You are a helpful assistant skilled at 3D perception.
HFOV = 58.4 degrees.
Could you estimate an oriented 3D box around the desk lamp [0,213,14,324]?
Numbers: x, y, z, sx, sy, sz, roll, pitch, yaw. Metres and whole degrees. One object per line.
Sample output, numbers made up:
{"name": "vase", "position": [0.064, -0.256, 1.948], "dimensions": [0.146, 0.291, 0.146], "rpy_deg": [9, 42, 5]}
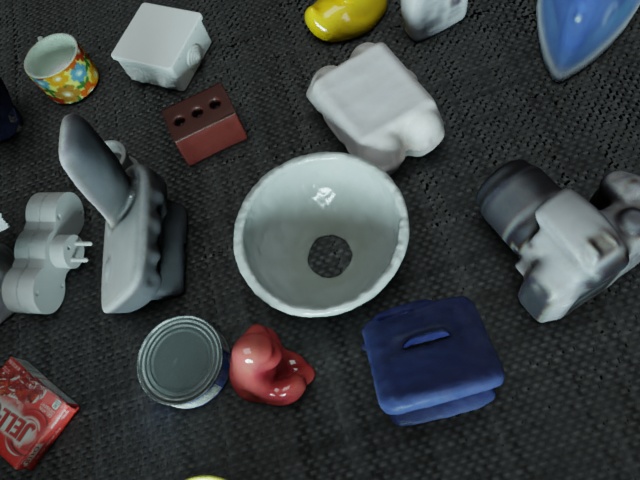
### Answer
{"name": "desk lamp", "position": [-0.379, 0.010, 0.550], "dimensions": [0.203, 0.214, 0.117], "rpy_deg": [-43, 66, -9]}

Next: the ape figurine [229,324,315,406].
{"name": "ape figurine", "position": [-0.051, 0.109, 0.513], "dimensions": [0.076, 0.092, 0.077], "rpy_deg": [-18, 65, 3]}

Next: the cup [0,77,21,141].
{"name": "cup", "position": [-0.402, -0.158, 0.692], "dimensions": [0.117, 0.095, 0.092], "rpy_deg": [35, 77, 22]}

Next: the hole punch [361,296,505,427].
{"name": "hole punch", "position": [0.091, 0.099, 0.492], "dimensions": [0.108, 0.091, 0.101], "rpy_deg": [-17, 65, 3]}

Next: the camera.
{"name": "camera", "position": [0.219, -0.021, 0.514], "dimensions": [0.143, 0.101, 0.136], "rpy_deg": [-34, 65, -5]}

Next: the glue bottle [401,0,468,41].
{"name": "glue bottle", "position": [0.122, -0.295, 0.610], "dimensions": [0.078, 0.173, 0.037], "rpy_deg": [-27, 65, -1]}

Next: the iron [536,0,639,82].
{"name": "iron", "position": [0.300, -0.310, 0.601], "dimensions": [0.118, 0.142, 0.258], "rpy_deg": [18, 72, 18]}

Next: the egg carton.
{"name": "egg carton", "position": [0.059, -0.140, 0.613], "dimensions": [0.107, 0.069, 0.150], "rpy_deg": [-32, 65, -4]}

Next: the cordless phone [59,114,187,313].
{"name": "cordless phone", "position": [-0.202, -0.019, 0.546], "dimensions": [0.094, 0.185, 0.147], "rpy_deg": [-12, 65, 6]}

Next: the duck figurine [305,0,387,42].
{"name": "duck figurine", "position": [0.027, -0.292, 0.675], "dimensions": [0.104, 0.086, 0.077], "rpy_deg": [-28, 65, -2]}

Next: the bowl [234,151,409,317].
{"name": "bowl", "position": [0.005, 0.002, 0.559], "dimensions": [0.167, 0.075, 0.167], "rpy_deg": [-4, 66, 9]}
